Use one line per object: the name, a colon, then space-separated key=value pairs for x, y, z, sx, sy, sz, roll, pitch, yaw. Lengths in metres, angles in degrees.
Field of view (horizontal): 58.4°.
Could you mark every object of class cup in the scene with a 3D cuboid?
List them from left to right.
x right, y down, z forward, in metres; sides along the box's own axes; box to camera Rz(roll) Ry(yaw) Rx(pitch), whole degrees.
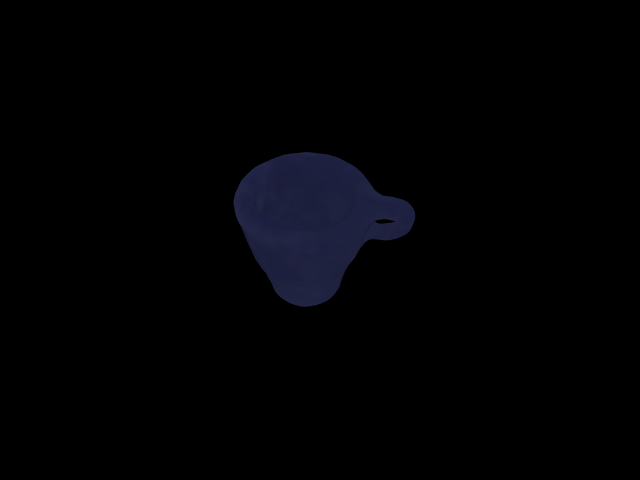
cup: x=0.004 y=0.001 z=0.400 sx=0.117 sy=0.095 sz=0.091 roll=4 pitch=46 yaw=4
